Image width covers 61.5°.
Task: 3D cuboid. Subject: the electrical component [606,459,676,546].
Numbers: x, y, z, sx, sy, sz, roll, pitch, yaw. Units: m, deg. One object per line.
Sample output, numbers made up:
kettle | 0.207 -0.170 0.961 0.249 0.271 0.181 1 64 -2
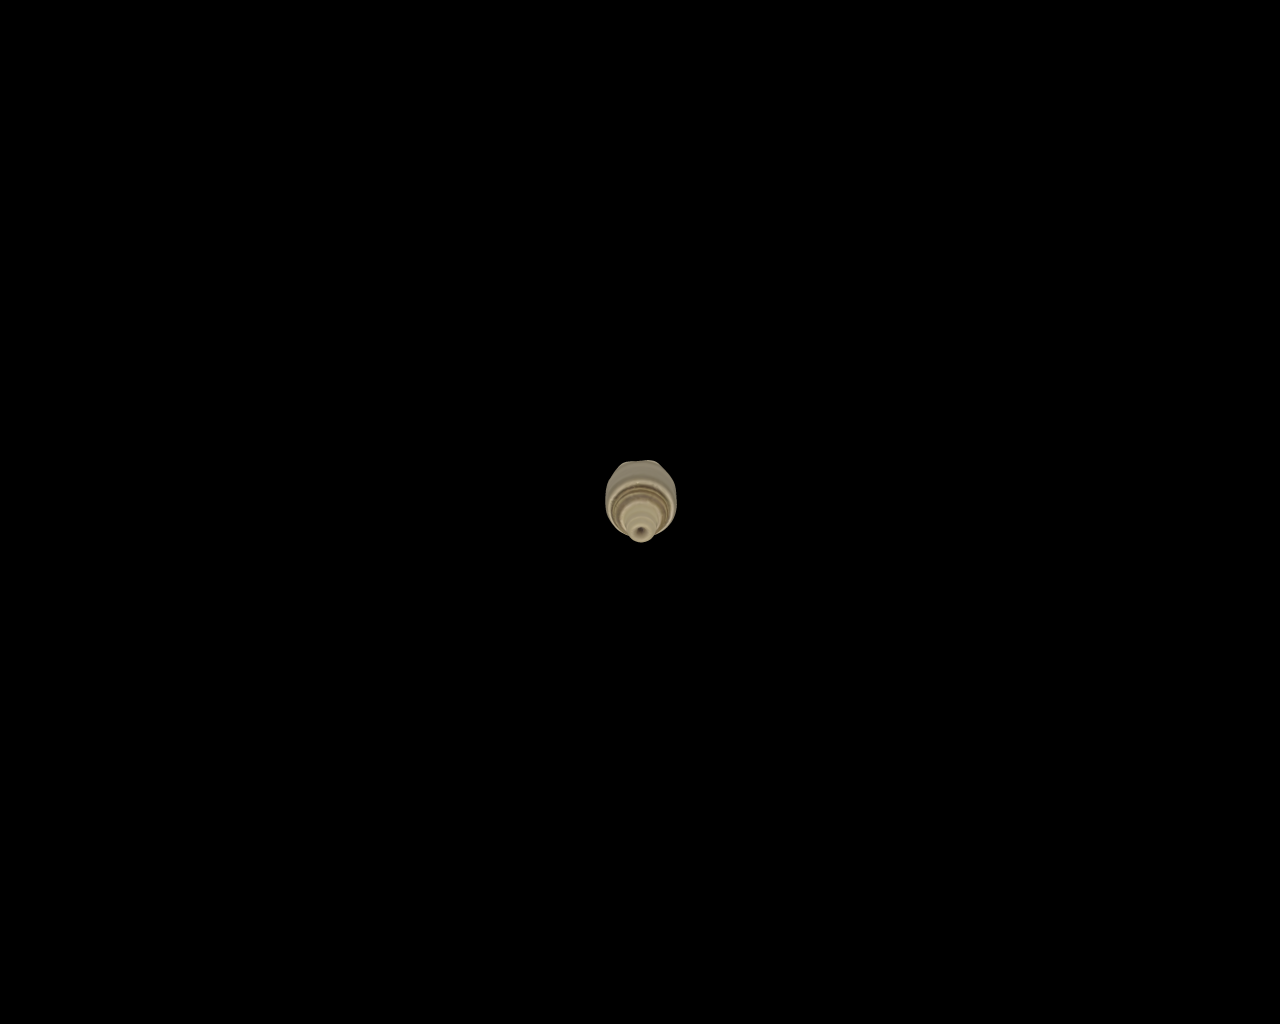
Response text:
electrical component | 0.001 -0.003 0.650 0.043 0.043 0.062 0 30 0
